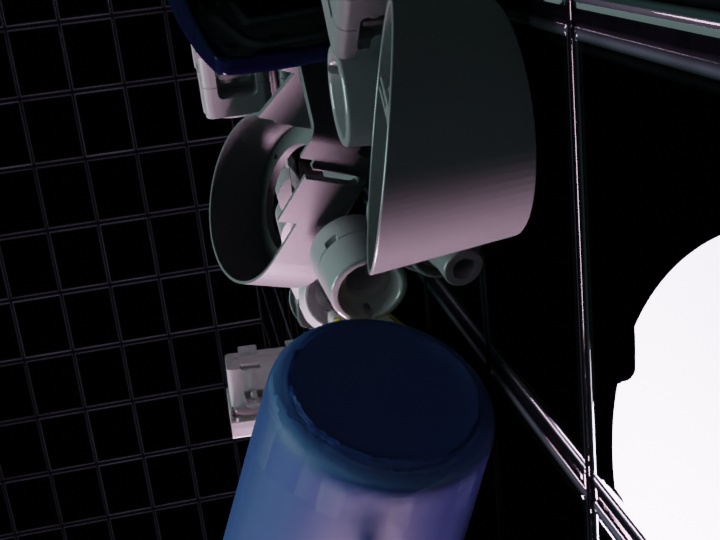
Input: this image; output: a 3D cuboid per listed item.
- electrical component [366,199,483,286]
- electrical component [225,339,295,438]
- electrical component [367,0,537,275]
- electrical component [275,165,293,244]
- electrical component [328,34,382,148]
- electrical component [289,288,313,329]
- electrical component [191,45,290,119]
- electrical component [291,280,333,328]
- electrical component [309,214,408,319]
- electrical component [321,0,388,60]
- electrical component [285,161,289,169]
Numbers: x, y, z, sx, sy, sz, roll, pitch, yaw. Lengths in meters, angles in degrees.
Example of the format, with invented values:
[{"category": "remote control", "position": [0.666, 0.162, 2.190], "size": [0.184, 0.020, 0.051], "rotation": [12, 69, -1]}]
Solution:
[{"category": "electrical component", "position": [0.033, -0.017, 0.467], "size": [0.062, 0.048, 0.048], "rotation": [-121, 22, -52]}, {"category": "electrical component", "position": [-0.050, 0.094, 0.896], "size": [0.078, 0.121, 0.063], "rotation": [-124, 28, -72]}, {"category": "electrical component", "position": [0.026, -0.052, 0.398], "size": [0.099, 0.064, 0.099], "rotation": [171, 90, -82]}, {"category": "electrical component", "position": [-0.045, -0.032, 0.966], "size": [0.073, 0.052, 0.138], "rotation": [-108, 12, -49]}, {"category": "electrical component", "position": [0.012, -0.087, 0.519], "size": [0.055, 0.047, 0.055], "rotation": [171, 90, -82]}, {"category": "electrical component", "position": [-0.029, 0.022, 0.895], "size": [0.057, 0.058, 0.078], "rotation": [171, 94, -80]}, {"category": "electrical component", "position": [-0.080, -0.181, 0.849], "size": [0.186, 0.105, 0.060], "rotation": [-111, 14, -57]}, {"category": "electrical component", "position": [-0.021, 0.016, 0.824], "size": [0.078, 0.058, 0.057], "rotation": [66, 173, -9]}, {"category": "electrical component", "position": [0.000, 0.000, 0.682], "size": [0.047, 0.055, 0.055], "rotation": [-116, 18, -52]}, {"category": "electrical component", "position": [0.006, -0.150, 0.480], "size": [0.055, 0.050, 0.089], "rotation": [101, 159, -70]}, {"category": "electrical component", "position": [-0.057, -0.117, 0.904], "size": [0.047, 0.066, 0.076], "rotation": [94, 165, -59]}]
